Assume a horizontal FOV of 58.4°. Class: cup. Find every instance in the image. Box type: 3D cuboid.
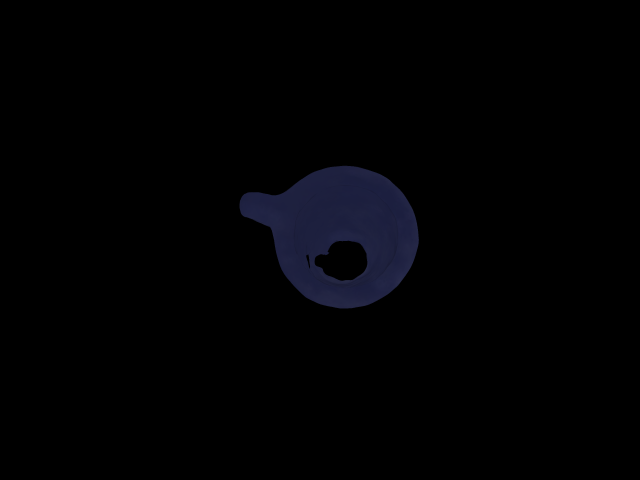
[{"bbox_3d":[0.004,0.001,0.400,0.117,0.095,0.092,18,79,4],"label":"cup"}]
